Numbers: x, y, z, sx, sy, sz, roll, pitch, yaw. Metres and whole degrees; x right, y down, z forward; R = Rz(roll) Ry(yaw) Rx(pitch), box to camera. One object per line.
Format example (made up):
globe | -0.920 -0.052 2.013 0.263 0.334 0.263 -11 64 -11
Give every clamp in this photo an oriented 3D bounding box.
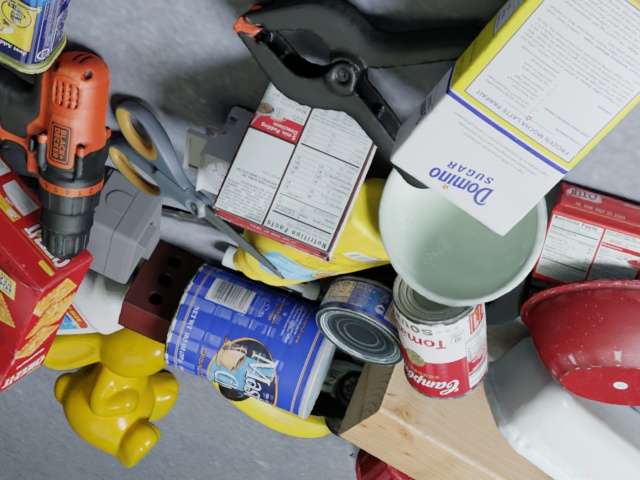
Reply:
clamp | 0.113 0.052 0.882 0.164 0.036 0.210 38 146 -17
clamp | 0.029 -0.119 0.698 0.171 0.039 0.120 32 120 -1

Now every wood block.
wood block | 0.135 0.185 1.002 0.206 0.090 0.090 31 146 -9

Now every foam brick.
foam brick | -0.150 0.049 1.011 0.053 0.078 0.051 24 146 -2

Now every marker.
marker | -0.030 0.036 0.968 0.121 0.020 0.020 22 146 5

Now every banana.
banana | -0.063 0.164 1.152 0.197 0.037 0.070 32 123 -14

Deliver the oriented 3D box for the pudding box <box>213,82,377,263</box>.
pudding box | -0.013 -0.052 0.754 0.090 0.113 0.039 23 173 3

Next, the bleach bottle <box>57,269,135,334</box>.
bleach bottle | -0.282 0.050 1.107 0.251 0.068 0.102 -2 122 27

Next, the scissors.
scissors | -0.103 -0.046 0.848 0.202 0.016 0.096 30 141 33

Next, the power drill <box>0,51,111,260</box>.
power drill | -0.262 -0.086 0.873 0.188 0.057 0.185 19 120 8

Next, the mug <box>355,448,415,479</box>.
mug | 0.102 0.224 1.078 0.117 0.093 0.082 3 153 -13

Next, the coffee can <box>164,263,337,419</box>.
coffee can | -0.060 0.093 0.989 0.140 0.102 0.103 20 146 7

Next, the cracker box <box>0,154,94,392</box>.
cracker box | -0.313 0.028 0.997 0.164 0.072 0.214 46 138 7

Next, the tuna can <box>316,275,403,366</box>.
tuna can | 0.040 0.069 0.898 0.086 0.033 0.086 22 150 13

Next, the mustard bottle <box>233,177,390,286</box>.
mustard bottle | -0.006 0.001 0.862 0.096 0.058 0.192 15 159 -40

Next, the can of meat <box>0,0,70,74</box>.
can of meat | -0.230 -0.181 0.768 0.102 0.057 0.084 27 144 -5

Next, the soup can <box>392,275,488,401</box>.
soup can | 0.093 0.068 0.821 0.069 0.068 0.102 11 142 20

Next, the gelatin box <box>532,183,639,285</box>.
gelatin box | 0.199 0.004 0.771 0.073 0.030 0.089 18 147 12

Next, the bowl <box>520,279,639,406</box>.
bowl | 0.229 0.085 0.802 0.162 0.055 0.162 9 156 4

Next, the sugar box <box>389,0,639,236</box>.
sugar box | 0.129 -0.090 0.634 0.093 0.048 0.176 34 130 -10
